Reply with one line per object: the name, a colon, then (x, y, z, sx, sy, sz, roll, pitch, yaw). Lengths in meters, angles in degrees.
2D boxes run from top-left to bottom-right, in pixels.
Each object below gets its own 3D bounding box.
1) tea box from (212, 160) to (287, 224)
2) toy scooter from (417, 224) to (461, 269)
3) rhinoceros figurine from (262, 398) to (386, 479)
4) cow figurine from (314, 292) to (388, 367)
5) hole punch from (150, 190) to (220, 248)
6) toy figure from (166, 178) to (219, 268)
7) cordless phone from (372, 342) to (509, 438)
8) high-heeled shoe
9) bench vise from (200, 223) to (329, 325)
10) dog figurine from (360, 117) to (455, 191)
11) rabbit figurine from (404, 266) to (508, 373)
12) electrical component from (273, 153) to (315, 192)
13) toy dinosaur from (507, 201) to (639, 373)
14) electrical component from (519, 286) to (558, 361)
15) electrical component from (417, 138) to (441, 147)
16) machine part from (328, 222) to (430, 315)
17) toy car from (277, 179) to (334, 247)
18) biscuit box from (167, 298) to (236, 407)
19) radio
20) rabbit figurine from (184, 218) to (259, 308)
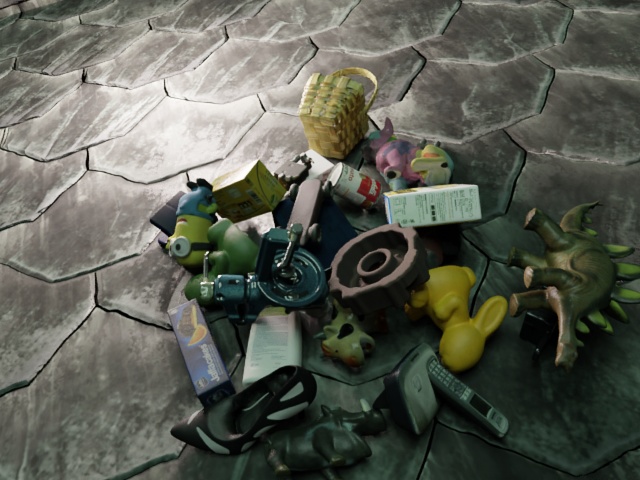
tea box: (-0.165, -0.098, 1.152, 0.170, 0.098, 0.068, -11, 38, 46)
toy scooter: (0.181, 0.023, 1.025, 0.135, 0.075, 0.184, -11, 15, 38)
rhinoceros figurine: (0.010, 0.306, 0.812, 0.190, 0.073, 0.112, -17, 36, -2)
cow figurine: (0.054, 0.135, 0.948, 0.127, 0.085, 0.195, -9, 43, 5)
hole punch: (-0.295, -0.035, 1.176, 0.116, 0.092, 0.142, 21, 51, 23)
toy figure: (-0.254, -0.033, 1.105, 0.089, 0.082, 0.180, 16, 72, -22)
cordless phone: (0.186, 0.250, 0.801, 0.184, 0.088, 0.146, 34, 26, 19)
high-heeled shoe: (-0.125, 0.256, 0.828, 0.249, 0.145, 0.086, -11, 45, -1)
bench vise: (-0.083, 0.050, 0.876, 0.224, 0.240, 0.129, 11, 52, -8)
dog figurine: (0.192, -0.192, 1.212, 0.192, 0.108, 0.219, -11, 44, 8)
rabbit figurine: (0.230, 0.137, 0.913, 0.162, 0.121, 0.173, -7, 60, -8)
electrical component: (-0.057, -0.152, 1.178, 0.078, 0.045, 0.102, 30, 59, 31)
toy dinosaur: (0.416, 0.038, 0.877, 0.199, 0.105, 0.471, 22, 42, 6)
electrical component: (0.363, 0.142, 0.890, 0.048, 0.074, 0.119, 27, 60, 29)
electrical component: (0.249, -0.206, 1.272, 0.063, 0.021, 0.094, 16, 53, 24)
machine part: (0.098, 0.048, 0.900, 0.179, 0.056, 0.179, -25, 31, 16)
toy car: (-0.028, -0.050, 1.058, 0.089, 0.053, 0.202, -3, 43, 14)
biscuit box: (-0.212, 0.199, 0.957, 0.063, 0.059, 0.203, -25, 48, -12)
radio: (-0.002, -0.003, 1.099, 0.131, 0.073, 0.230, -23, 48, -11)
rabbit figurine: (-0.182, 0.074, 1.056, 0.170, 0.121, 0.159, -46, 60, -6)
